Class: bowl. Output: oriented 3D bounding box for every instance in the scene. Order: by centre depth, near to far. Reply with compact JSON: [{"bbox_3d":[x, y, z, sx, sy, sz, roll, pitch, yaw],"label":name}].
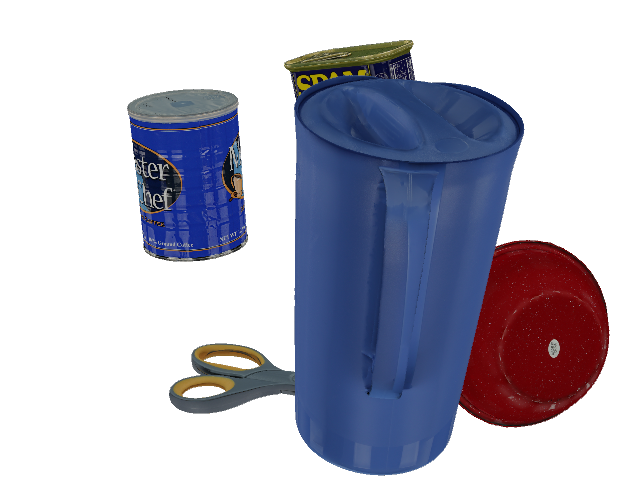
[{"bbox_3d":[0.178,0.083,0.878,0.162,0.162,0.055,0,7,-16],"label":"bowl"}]

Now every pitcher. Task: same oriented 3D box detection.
[{"bbox_3d":[0.043,0.030,0.664,0.149,0.243,0.145,-22,38,-38],"label":"pitcher"}]

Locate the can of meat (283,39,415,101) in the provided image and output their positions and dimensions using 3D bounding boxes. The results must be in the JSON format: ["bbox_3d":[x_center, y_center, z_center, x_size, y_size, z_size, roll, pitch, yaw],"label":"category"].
[{"bbox_3d":[0.028,-0.105,0.828,0.102,0.084,0.057,1,21,38],"label":"can of meat"}]

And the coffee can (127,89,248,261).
[{"bbox_3d":[-0.124,-0.063,1.012,0.103,0.140,0.103,-2,21,1],"label":"coffee can"}]

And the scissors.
[{"bbox_3d":[-0.034,0.118,0.823,0.202,0.016,0.096,12,32,37],"label":"scissors"}]
